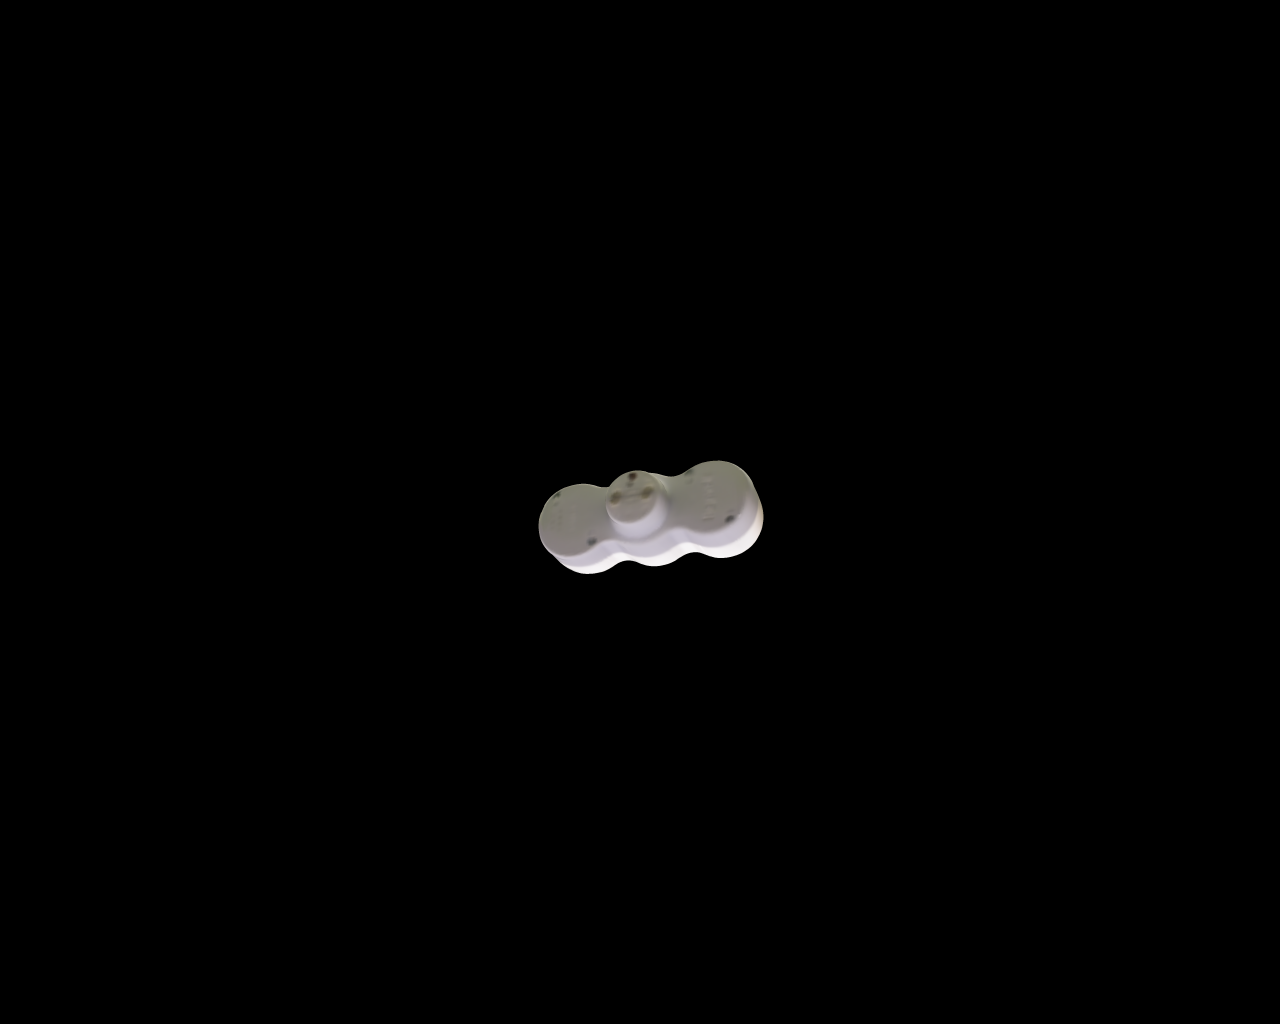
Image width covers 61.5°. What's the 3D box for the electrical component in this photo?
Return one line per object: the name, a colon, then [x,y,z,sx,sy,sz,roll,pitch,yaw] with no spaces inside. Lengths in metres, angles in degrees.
electrical component: [0.001,-0.003,0.650,0.138,0.052,0.073,-8,-28,16]
